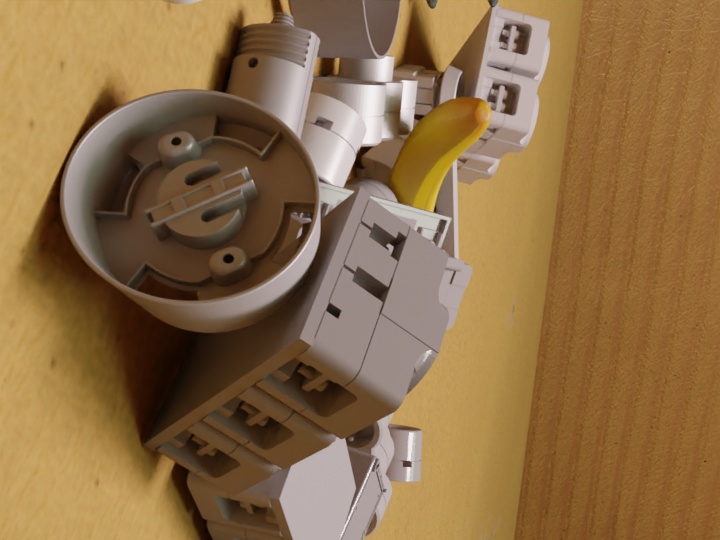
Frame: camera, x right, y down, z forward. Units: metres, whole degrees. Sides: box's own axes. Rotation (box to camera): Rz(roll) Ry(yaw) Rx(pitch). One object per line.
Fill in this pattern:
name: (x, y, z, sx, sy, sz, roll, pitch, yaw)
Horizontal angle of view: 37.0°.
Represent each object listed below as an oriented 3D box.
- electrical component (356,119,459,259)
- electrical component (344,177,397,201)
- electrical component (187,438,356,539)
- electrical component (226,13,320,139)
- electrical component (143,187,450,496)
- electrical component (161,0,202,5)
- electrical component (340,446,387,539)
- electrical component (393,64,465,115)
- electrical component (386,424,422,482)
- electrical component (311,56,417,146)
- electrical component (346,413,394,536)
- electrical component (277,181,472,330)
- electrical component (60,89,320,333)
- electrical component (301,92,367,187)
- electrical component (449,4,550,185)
electrical component: (0.038, -0.056, 0.872, 0.063, 0.079, 0.121, -45, 147, -30)
electrical component: (0.000, 0.000, 0.787, 0.074, 0.052, 0.138, -41, 138, -68)
electrical component: (-0.052, 0.128, 0.646, 0.150, 0.062, 0.089, 81, 23, -50)
electrical component: (-0.048, -0.095, 0.564, 0.043, 0.043, 0.081, 42, 58, -73)
electrical component: (-0.029, 0.041, 0.513, 0.150, 0.062, 0.089, -35, -154, 46)
electrical component: (-0.076, -0.140, 0.435, 0.065, 0.044, 0.044, 81, 22, -62)
electrical component: (-0.028, 0.179, 0.785, 0.061, 0.061, 0.096, 78, 33, -55)
electrical component: (0.058, -0.151, 0.912, 0.066, 0.055, 0.048, -47, 143, -66)
electrical component: (0.032, 0.171, 1.012, 0.055, 0.055, 0.047, 15, 80, -76)
electrical component: (0.003, -0.127, 0.724, 0.138, 0.052, 0.073, -36, 133, -70)
electrical component: (0.003, 0.144, 0.884, 0.073, 0.052, 0.138, -57, 152, -58)
electrical component: (-0.002, -0.002, 0.613, 0.121, 0.063, 0.078, 13, 101, -34)
electrical component: (-0.065, -0.024, 0.442, 0.064, 0.099, 0.099, 79, 24, -68)
electrical component: (-0.029, -0.070, 0.632, 0.055, 0.055, 0.047, 66, 39, -65)
electrical component: (0.115, -0.153, 0.991, 0.186, 0.060, 0.105, 136, -34, -76)
